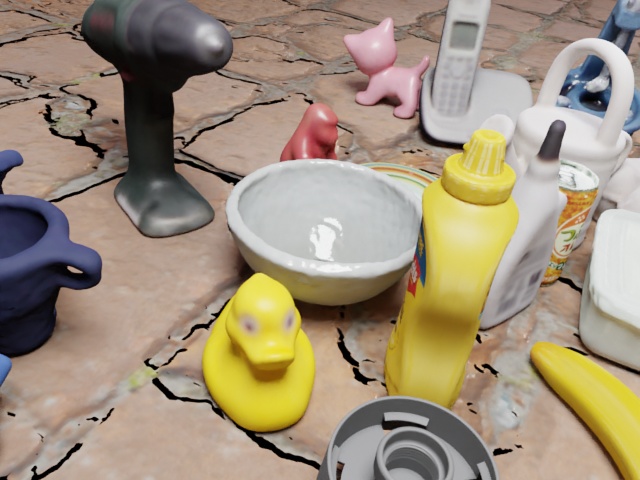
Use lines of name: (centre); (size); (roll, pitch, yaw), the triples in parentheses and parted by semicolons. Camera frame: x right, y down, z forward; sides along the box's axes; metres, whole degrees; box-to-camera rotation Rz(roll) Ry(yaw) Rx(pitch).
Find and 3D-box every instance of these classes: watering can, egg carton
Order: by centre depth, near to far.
watering can: (0.229, -0.090, 0.546); (0.173, 0.194, 0.100); (-24, 46, -36)
egg carton: (0.368, -0.037, 0.605); (0.150, 0.069, 0.107); (-1, 36, -11)

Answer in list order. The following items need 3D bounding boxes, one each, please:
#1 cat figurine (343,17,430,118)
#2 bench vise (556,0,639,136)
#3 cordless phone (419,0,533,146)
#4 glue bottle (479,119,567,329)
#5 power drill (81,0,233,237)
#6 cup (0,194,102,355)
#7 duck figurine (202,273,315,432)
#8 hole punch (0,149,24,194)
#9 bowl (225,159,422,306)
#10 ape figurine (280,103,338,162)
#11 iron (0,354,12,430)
cat figurine: (0.095, -0.248, 0.807); (0.127, 0.118, 0.067); (23, 38, 21)
bench vise: (0.324, -0.198, 0.691); (0.121, 0.220, 0.207); (5, 36, -3)
cordless phone: (0.206, -0.212, 0.719); (0.147, 0.185, 0.094); (2, 36, -6)
glue bottle: (0.157, -0.012, 0.441); (0.078, 0.173, 0.037); (-19, 43, -32)
power drill: (-0.140, -0.114, 0.500); (0.076, 0.208, 0.228); (-20, 43, -32)
cup: (-0.198, 0.032, 0.385); (0.117, 0.095, 0.092); (10, 36, 4)
duck figurine: (-0.039, 0.061, 0.381); (0.078, 0.086, 0.104); (-5, 37, -16)
hole punch: (-0.297, -0.025, 0.449); (0.101, 0.091, 0.109); (14, 36, 10)
bowl: (0.004, 0.002, 0.480); (0.167, 0.075, 0.167); (5, 36, -3)
ape figurine: (-0.004, -0.098, 0.603); (0.076, 0.092, 0.078); (21, 38, 18)
iron: (-0.243, 0.111, 0.227); (0.118, 0.141, 0.258); (8, 35, 1)
